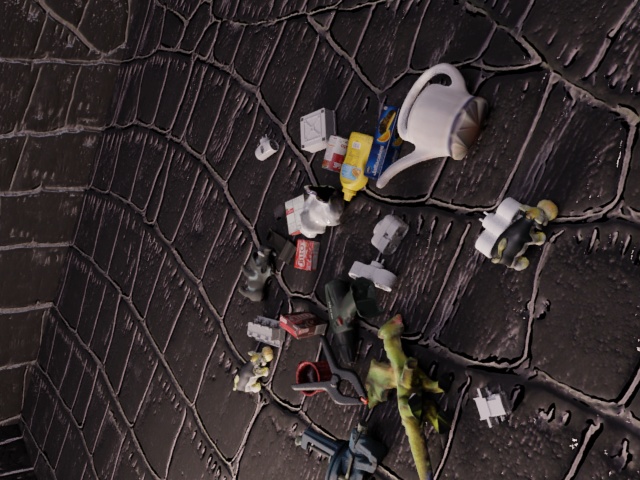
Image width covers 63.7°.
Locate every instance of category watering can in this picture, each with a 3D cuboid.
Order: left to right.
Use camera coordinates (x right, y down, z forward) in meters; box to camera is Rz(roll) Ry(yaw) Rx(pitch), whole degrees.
[{"bbox_3d":[0.275,-0.258,1.268,0.227,0.104,0.344,32,106,41],"label":"watering can"}]

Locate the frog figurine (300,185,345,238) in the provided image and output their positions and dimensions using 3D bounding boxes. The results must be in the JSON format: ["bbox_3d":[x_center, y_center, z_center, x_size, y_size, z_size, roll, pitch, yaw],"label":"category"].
[{"bbox_3d":[0.005,-0.076,1.514,0.138,0.124,0.156,27,127,30],"label":"frog figurine"}]

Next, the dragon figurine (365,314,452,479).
[{"bbox_3d":[0.197,0.393,1.273,0.241,0.122,0.413,-11,74,60],"label":"dragon figurine"}]
